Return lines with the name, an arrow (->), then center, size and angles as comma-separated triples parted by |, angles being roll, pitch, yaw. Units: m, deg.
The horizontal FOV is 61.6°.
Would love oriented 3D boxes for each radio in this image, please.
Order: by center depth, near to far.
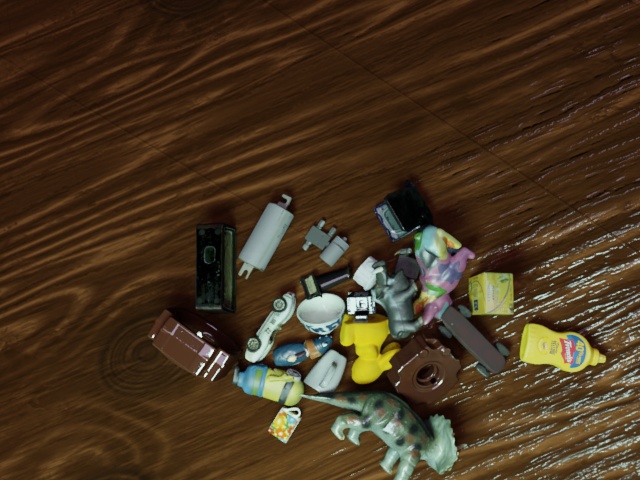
radio -> -0.263, 0.071, 1.365 | 0.073, 0.131, 0.229 | -3, 81, 6

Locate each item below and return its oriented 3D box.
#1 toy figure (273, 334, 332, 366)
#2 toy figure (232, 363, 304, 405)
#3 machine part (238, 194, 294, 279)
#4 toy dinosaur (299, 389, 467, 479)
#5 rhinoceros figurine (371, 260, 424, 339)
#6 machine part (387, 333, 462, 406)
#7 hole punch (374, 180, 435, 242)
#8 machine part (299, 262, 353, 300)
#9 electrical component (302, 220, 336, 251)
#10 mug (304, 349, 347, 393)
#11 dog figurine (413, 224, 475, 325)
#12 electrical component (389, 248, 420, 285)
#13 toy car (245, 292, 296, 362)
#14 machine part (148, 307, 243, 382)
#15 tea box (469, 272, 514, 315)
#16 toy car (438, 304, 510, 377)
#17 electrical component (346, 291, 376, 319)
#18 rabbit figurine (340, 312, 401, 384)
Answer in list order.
toy figure -> -0.041, 0.275, 1.351 | 0.155, 0.057, 0.064 | -15, 47, 3
toy figure -> -0.128, 0.356, 1.336 | 0.180, 0.082, 0.089 | 7, 100, -1
machine part -> -0.139, -0.008, 1.396 | 0.079, 0.079, 0.243 | 29, 83, 8
toy dinosaur -> 0.163, 0.426, 1.244 | 0.405, 0.131, 0.192 | 40, 83, 0
rhinoceros figurine -> 0.178, 0.137, 1.275 | 0.112, 0.073, 0.190 | -17, 81, 4
machine part -> 0.251, 0.312, 1.282 | 0.179, 0.056, 0.179 | -6, 115, -14
hole punch -> 0.214, -0.068, 1.385 | 0.116, 0.092, 0.142 | -23, 75, -28
machine part -> 0.020, 0.102, 1.374 | 0.139, 0.039, 0.084 | -24, 45, -3
electrical component -> -0.003, -0.004, 1.413 | 0.063, 0.021, 0.094 | 35, 85, 8
mug -> 0.019, 0.322, 1.320 | 0.081, 0.109, 0.107 | 29, 74, 7
dog figurine -> 0.273, 0.093, 1.317 | 0.191, 0.109, 0.219 | 32, 85, -28
electrical component -> 0.218, 0.071, 1.372 | 0.078, 0.045, 0.102 | 23, 84, 9
toy car -> -0.122, 0.219, 1.360 | 0.056, 0.073, 0.201 | 33, 85, 12
machine part -> -0.300, 0.252, 1.303 | 0.201, 0.201, 0.087 | 34, 87, 8
tea box -> 0.406, 0.131, 1.285 | 0.068, 0.169, 0.098 | 2, 80, 3
toy car -> 0.374, 0.244, 1.317 | 0.202, 0.053, 0.089 | 44, 85, -3
electrical component -> 0.101, 0.159, 1.326 | 0.075, 0.119, 0.047 | -4, 94, 10
rabbit figurine -> 0.125, 0.271, 1.329 | 0.162, 0.122, 0.173 | 3, 95, -5
